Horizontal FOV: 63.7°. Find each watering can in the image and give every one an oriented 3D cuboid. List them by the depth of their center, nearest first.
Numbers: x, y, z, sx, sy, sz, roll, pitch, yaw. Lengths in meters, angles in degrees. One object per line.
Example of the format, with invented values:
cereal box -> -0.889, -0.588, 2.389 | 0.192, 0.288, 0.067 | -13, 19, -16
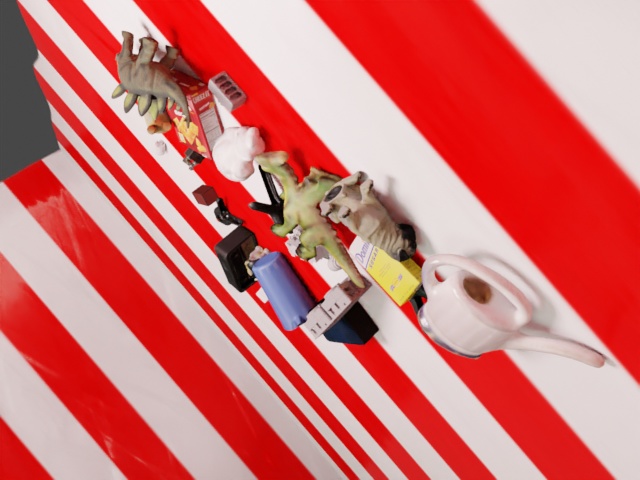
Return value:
watering can -> 0.330, 0.163, 0.985 | 0.349, 0.106, 0.219 | 38, 142, 9

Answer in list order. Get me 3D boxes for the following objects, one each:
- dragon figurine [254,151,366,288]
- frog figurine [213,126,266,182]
dragon figurine -> 0.004, -0.062, 1.226 | 0.410, 0.124, 0.238 | 40, 146, -1
frog figurine -> -0.203, -0.221, 1.300 | 0.159, 0.123, 0.137 | 172, 92, -70
